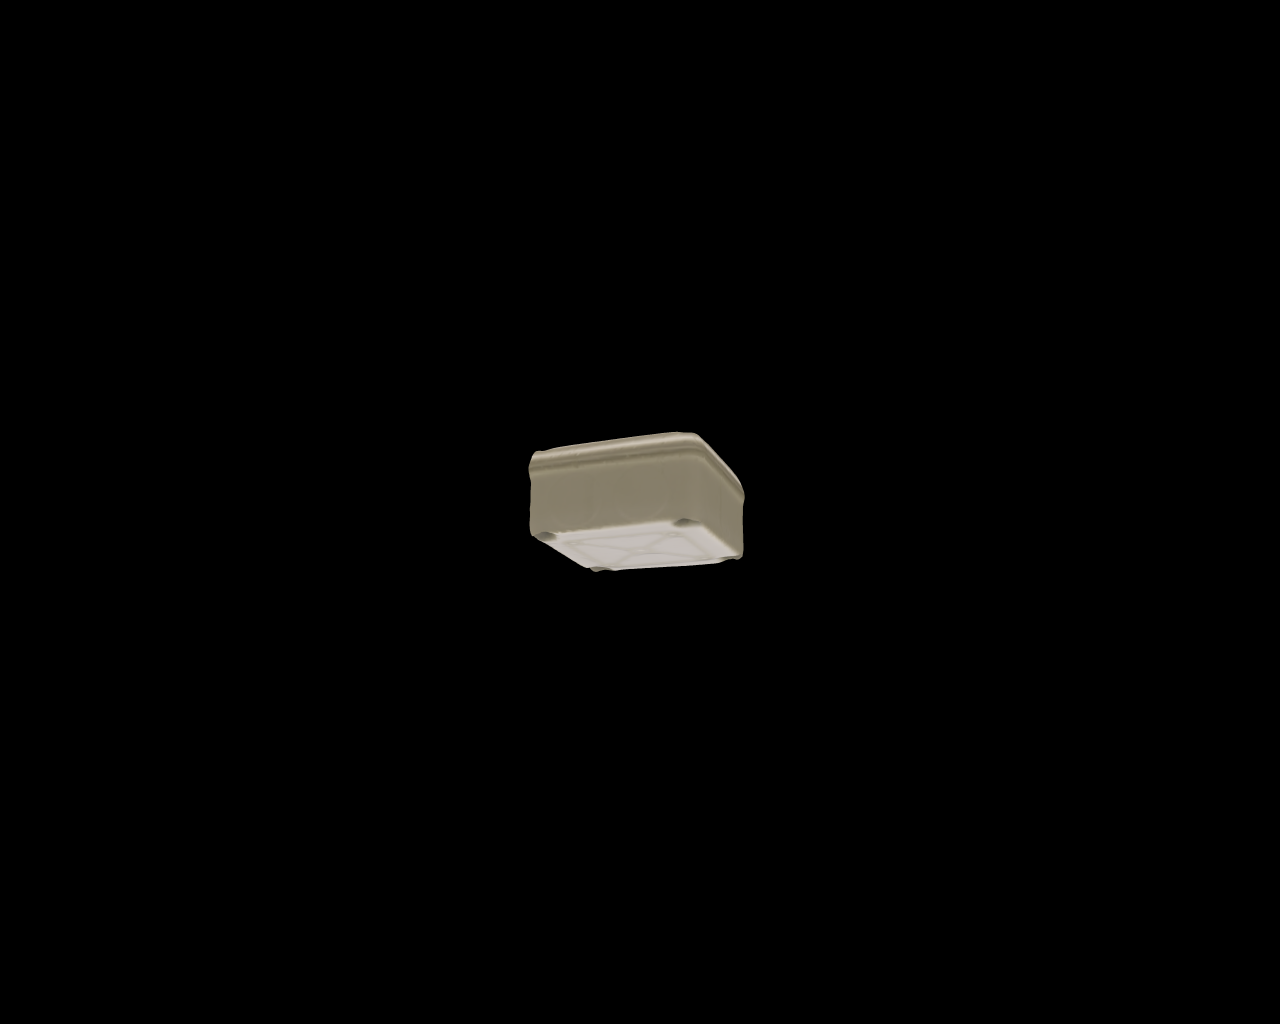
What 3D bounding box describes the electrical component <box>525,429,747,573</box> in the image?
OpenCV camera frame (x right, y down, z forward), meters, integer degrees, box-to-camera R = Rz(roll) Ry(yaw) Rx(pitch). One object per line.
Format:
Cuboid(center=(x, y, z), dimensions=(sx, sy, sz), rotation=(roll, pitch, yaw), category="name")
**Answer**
Cuboid(center=(0.001, -0.003, 0.650), dimensions=(0.109, 0.056, 0.108), rotation=(-6, -17, 19), category="electrical component")
